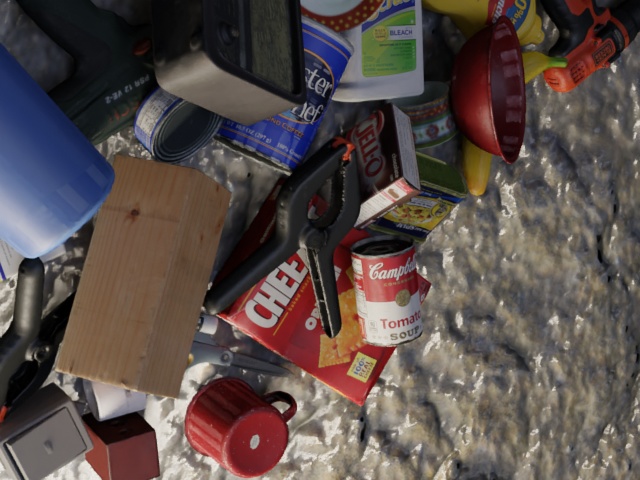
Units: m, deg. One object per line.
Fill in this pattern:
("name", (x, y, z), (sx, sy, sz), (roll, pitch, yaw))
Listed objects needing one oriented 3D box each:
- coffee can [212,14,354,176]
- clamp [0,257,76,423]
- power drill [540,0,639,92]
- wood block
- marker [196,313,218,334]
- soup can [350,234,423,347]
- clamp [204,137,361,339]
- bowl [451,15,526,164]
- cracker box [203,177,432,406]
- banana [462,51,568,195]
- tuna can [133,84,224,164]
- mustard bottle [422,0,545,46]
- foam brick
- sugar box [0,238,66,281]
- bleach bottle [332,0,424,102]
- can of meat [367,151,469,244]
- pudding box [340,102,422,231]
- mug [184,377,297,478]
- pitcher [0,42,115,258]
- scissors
("coffee can", (-0.040, -0.147, 1.064), (0.102, 0.103, 0.140), (25, 88, -35))
("clamp", (-0.271, 0.088, 0.991), (0.171, 0.039, 0.120), (-58, 147, -5))
("power drill", (0.323, -0.298, 1.289), (0.184, 0.057, 0.187), (-40, 120, -18))
("wood block", (-0.162, 0.036, 0.997), (0.090, 0.091, 0.206), (36, 67, -69))
("marker", (-0.162, 0.074, 1.073), (0.121, 0.020, 0.020), (14, 94, -21))
("soup can", (0.070, 0.052, 1.120), (0.068, 0.069, 0.102), (-17, 109, -29))
("clamp", (-0.007, 0.001, 1.066), (0.164, 0.036, 0.210), (23, 97, -39))
("bowl", (0.183, -0.164, 1.176), (0.161, 0.055, 0.162), (-1, 90, -67))
("cracker box", (0.003, 0.060, 1.163), (0.213, 0.072, 0.164), (37, 80, -33))
("banana", (0.212, -0.150, 1.255), (0.198, 0.070, 0.037), (-57, 168, -1))
("tuna can", (-0.131, -0.113, 0.992), (0.086, 0.034, 0.086), (-37, 156, -20))
("mustard bottle", (0.189, -0.273, 1.208), (0.191, 0.058, 0.096), (26, 88, -35))
("foam brick", (-0.200, 0.205, 1.065), (0.052, 0.078, 0.051), (-11, 109, -30))
("sugar box", (-0.325, 0.001, 0.952), (0.176, 0.048, 0.093), (-26, 115, -29))
("bleach bottle", (0.055, -0.275, 1.119), (0.102, 0.068, 0.251), (-9, 103, -22))
("can of meat", (0.101, -0.049, 1.184), (0.101, 0.057, 0.084), (15, 132, -35))
("pudding box", (0.057, -0.077, 1.122), (0.090, 0.113, 0.039), (-33, 135, 31))
("mug", (-0.076, 0.197, 1.141), (0.117, 0.082, 0.093), (-24, 114, -26))
("pitcher", (-0.295, -0.094, 0.874), (0.242, 0.149, 0.144), (47, 52, -21))
("scissors", (-0.107, 0.105, 1.137), (0.201, 0.016, 0.096), (2, 100, -34))
